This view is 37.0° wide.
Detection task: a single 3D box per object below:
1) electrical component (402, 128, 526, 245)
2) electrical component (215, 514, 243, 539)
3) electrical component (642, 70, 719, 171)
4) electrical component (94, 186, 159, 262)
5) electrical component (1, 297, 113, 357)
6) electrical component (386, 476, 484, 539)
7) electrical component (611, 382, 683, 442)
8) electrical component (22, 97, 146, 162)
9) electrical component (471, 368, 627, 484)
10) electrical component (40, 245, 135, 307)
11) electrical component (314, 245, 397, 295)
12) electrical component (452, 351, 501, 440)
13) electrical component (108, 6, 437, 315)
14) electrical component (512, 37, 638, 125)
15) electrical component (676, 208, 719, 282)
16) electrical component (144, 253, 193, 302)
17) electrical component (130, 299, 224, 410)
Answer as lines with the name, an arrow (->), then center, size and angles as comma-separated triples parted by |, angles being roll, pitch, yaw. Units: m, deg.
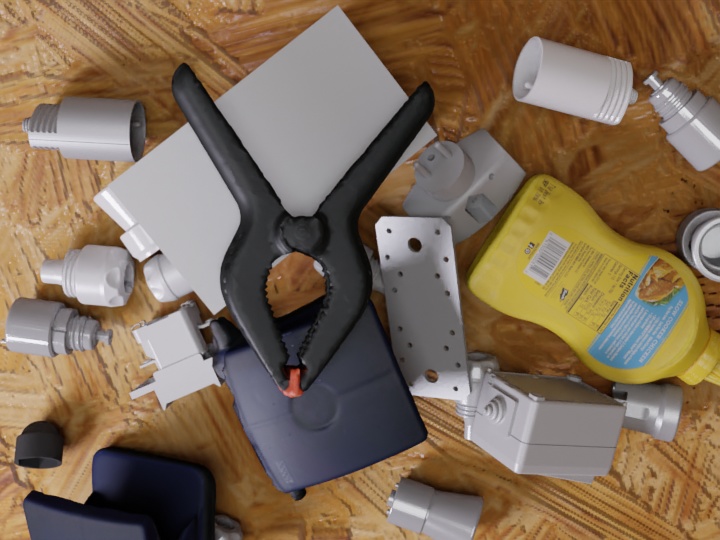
electrical component -> 0.062, -0.061, 0.724 | 0.077, 0.079, 0.043 | -44, 53, 9
electrical component -> -0.111, 0.215, 0.800 | 0.035, 0.035, 0.061 | 23, 102, 0
electrical component -> 0.221, -0.102, 0.721 | 0.078, 0.040, 0.040 | 45, 99, -4
electrical component -> -0.153, -0.039, 0.756 | 0.045, 0.045, 0.055 | -33, 96, 8
electrical component -> -0.218, 0.043, 0.777 | 0.078, 0.040, 0.040 | 8, 100, 3
electrical component -> 0.052, 0.175, 0.779 | 0.065, 0.044, 0.044 | 18, 100, 6
electrical component -> 0.200, 0.096, 0.756 | 0.046, 0.040, 0.040 | 11, 100, 8
electrical component -> -0.195, -0.099, 0.750 | 0.081, 0.043, 0.043 | 4, 99, 4
electrical component -> 0.122, 0.107, 0.733 | 0.096, 0.062, 0.061 | 7, 101, -28
electrical component -> -0.195, 0.003, 0.767 | 0.062, 0.043, 0.043 | 5, 100, 5
electrical component -> 0.000, 0.000, 0.757 | 0.061, 0.035, 0.035 | 32, 100, -4
electrical component -> 0.082, 0.091, 0.766 | 0.035, 0.035, 0.061 | 2, 103, 4
electrical component -> -0.058, -0.072, 0.717 | 0.186, 0.060, 0.105 | -39, 98, -5
electrical component -> 0.148, -0.125, 0.719 | 0.081, 0.043, 0.043 | 11, 100, -16
electrical component -> 0.241, -0.018, 0.726 | 0.045, 0.055, 0.045 | 1, 99, 4
electrical component -> -0.121, -0.002, 0.765 | 0.061, 0.035, 0.035 | -24, 97, 5
electrical component -> -0.129, 0.059, 0.772 | 0.081, 0.042, 0.063 | -24, 94, 7
